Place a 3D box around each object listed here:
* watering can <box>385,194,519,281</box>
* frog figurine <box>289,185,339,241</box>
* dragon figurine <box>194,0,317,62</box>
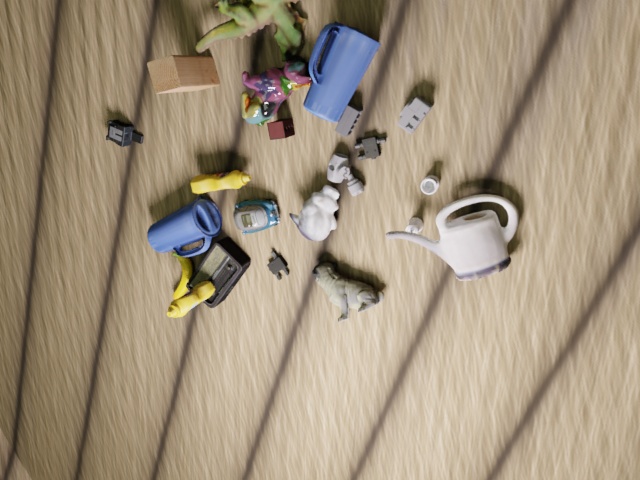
[{"bbox_3d":[0.371,0.009,1.392,0.346,0.105,0.223,-20,97,10],"label":"watering can"},{"bbox_3d":[0.005,-0.077,1.524,0.158,0.125,0.135,-38,123,18],"label":"frog figurine"},{"bbox_3d":[-0.155,-0.606,1.442,0.242,0.124,0.404,45,117,-5],"label":"dragon figurine"}]
